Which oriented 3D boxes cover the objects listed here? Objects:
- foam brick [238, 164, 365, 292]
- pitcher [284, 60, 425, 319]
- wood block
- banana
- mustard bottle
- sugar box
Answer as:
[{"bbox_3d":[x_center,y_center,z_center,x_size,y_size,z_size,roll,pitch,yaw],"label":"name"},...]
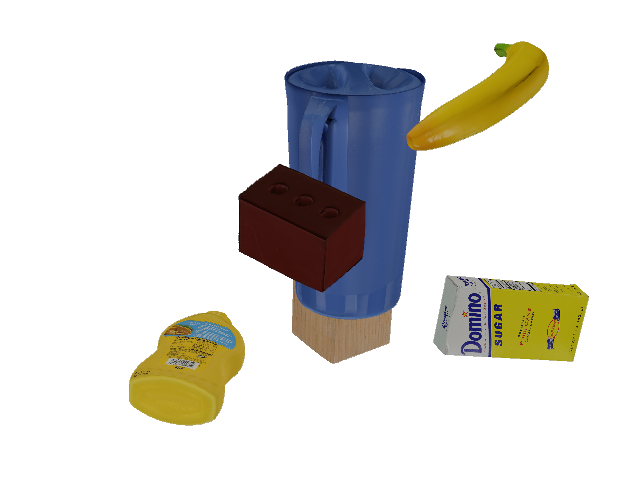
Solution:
[{"bbox_3d":[-0.013,-0.009,0.760,0.078,0.051,0.052,25,42,24],"label":"foam brick"},{"bbox_3d":[0.026,-0.046,1.042,0.149,0.243,0.145,-8,24,-21],"label":"pitcher"},{"bbox_3d":[0.027,0.026,1.250,0.090,0.206,0.090,-16,32,-32],"label":"wood block"},{"bbox_3d":[0.142,-0.122,0.878,0.070,0.037,0.197,-13,20,40],"label":"banana"},{"bbox_3d":[-0.135,0.127,1.169,0.096,0.058,0.191,8,24,8],"label":"mustard bottle"},{"bbox_3d":[0.234,0.097,1.315,0.176,0.093,0.048,3,18,-16],"label":"sugar box"}]
